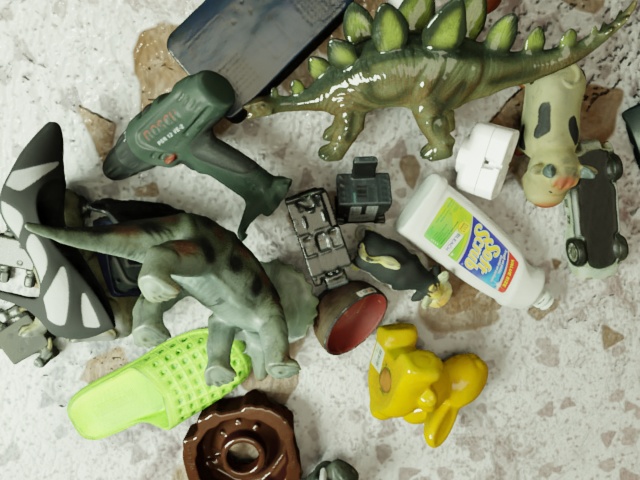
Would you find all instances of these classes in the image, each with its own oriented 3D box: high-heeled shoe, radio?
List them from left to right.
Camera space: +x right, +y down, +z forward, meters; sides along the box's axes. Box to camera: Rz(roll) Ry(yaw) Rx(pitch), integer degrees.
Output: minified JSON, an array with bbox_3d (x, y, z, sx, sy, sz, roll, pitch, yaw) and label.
[{"bbox_3d":[-0.293,-0.011,0.637,0.145,0.086,0.248,12,84,-7],"label":"high-heeled shoe"},{"bbox_3d":[-0.078,-0.275,0.699,0.229,0.073,0.131,-44,98,2],"label":"radio"}]

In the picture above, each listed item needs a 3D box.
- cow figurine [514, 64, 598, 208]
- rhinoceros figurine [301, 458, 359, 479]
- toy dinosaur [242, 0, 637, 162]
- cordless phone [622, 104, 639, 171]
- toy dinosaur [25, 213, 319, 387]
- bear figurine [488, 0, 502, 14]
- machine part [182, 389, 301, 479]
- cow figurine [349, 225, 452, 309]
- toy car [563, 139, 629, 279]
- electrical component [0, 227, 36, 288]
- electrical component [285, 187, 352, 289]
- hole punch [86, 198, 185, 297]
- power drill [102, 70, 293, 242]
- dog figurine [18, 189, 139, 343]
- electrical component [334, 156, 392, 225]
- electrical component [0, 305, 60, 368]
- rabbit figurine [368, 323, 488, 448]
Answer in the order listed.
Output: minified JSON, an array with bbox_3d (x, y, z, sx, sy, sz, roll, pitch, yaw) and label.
[{"bbox_3d":[0.311,-0.140,0.715,0.086,0.127,0.194,4,96,-1],"label":"cow figurine"},{"bbox_3d":[-0.017,0.389,0.779,0.073,0.112,0.190,36,102,-5],"label":"rhinoceros figurine"},{"bbox_3d":[0.136,-0.203,0.664,0.472,0.105,0.198,-7,129,-1],"label":"toy dinosaur"},{"bbox_3d":[0.495,-0.138,0.698,0.089,0.184,0.146,-22,99,5],"label":"cordless phone"},{"bbox_3d":[-0.127,0.045,0.626,0.131,0.192,0.404,-25,129,17],"label":"toy dinosaur"},{"bbox_3d":[0.210,-0.417,0.689,0.120,0.132,0.196,-36,81,1],"label":"bear figurine"},{"bbox_3d":[-0.112,0.310,0.790,0.179,0.056,0.179,0,99,-3],"label":"machine part"},{"bbox_3d":[0.120,0.043,0.744,0.167,0.098,0.068,28,89,-7],"label":"cow figurine"},{"bbox_3d":[0.390,-0.043,0.771,0.074,0.056,0.201,-8,97,3],"label":"toy car"},{"bbox_3d":[-0.416,0.017,0.744,0.063,0.021,0.094,11,96,-5],"label":"electrical component"},{"bbox_3d":[-0.001,-0.002,0.720,0.058,0.115,0.134,-19,98,0],"label":"electrical component"},{"bbox_3d":[-0.227,0.009,0.698,0.116,0.142,0.092,47,120,30],"label":"hole punch"},{"bbox_3d":[-0.153,-0.094,0.700,0.207,0.086,0.232,44,127,-13],"label":"power drill"},{"bbox_3d":[-0.302,0.028,0.706,0.172,0.121,0.190,5,94,-9],"label":"dog figurine"},{"bbox_3d":[0.058,-0.063,0.713,0.075,0.119,0.048,-1,71,-5],"label":"electrical component"},{"bbox_3d":[-0.413,0.132,0.750,0.078,0.045,0.102,-26,99,-1],"label":"electrical component"},{"bbox_3d":[0.163,0.209,0.767,0.173,0.122,0.162,2,102,-23],"label":"rabbit figurine"}]
